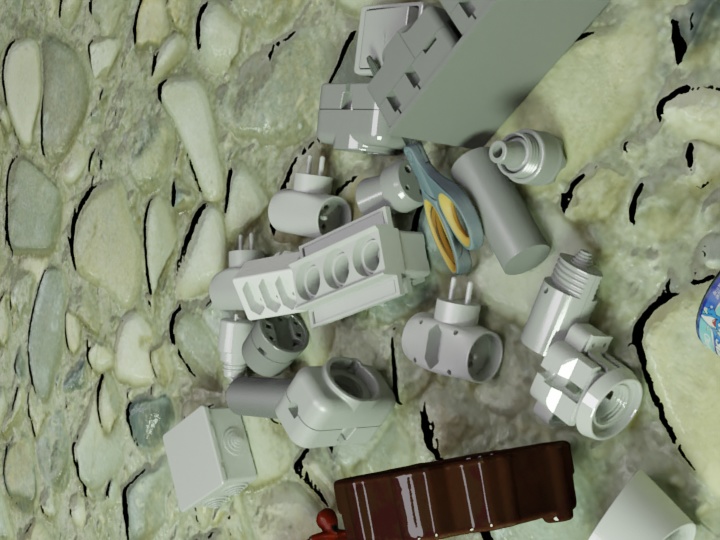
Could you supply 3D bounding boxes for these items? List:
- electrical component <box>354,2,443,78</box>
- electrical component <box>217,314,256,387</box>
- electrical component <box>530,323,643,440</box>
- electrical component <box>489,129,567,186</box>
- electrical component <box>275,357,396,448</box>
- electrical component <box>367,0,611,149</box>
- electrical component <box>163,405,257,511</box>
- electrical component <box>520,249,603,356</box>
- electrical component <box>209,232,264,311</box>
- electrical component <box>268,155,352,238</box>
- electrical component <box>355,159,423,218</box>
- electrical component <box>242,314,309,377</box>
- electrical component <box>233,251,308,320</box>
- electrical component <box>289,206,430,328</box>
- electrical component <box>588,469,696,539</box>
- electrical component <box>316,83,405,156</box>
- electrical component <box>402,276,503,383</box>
[{"bbox_3d":[0.036,-0.198,0.941,0.096,0.061,0.061,12,96,48],"label":"electrical component"},{"bbox_3d":[-0.129,0.084,1.123,0.040,0.040,0.078,10,95,48],"label":"electrical component"},{"bbox_3d":[0.167,0.087,0.783,0.057,0.058,0.078,39,115,45],"label":"electrical component"},{"bbox_3d":[0.127,-0.088,0.833,0.043,0.062,0.043,-4,85,48],"label":"electrical component"},{"bbox_3d":[-0.019,0.117,0.958,0.053,0.095,0.059,54,126,35],"label":"electrical component"},{"bbox_3d":[0.100,-0.184,0.835,0.186,0.105,0.060,-49,54,34],"label":"electrical component"},{"bbox_3d":[-0.159,0.199,1.144,0.100,0.048,0.099,-38,61,40],"label":"electrical component"},{"bbox_3d":[0.155,0.023,0.809,0.043,0.043,0.081,36,114,43],"label":"electrical component"},{"bbox_3d":[-0.117,0.001,1.111,0.077,0.044,0.079,-7,82,48],"label":"electrical component"},{"bbox_3d":[-0.046,-0.071,1.037,0.077,0.044,0.079,12,97,48],"label":"electrical component"},{"bbox_3d":[0.030,-0.069,0.952,0.055,0.045,0.045,-24,70,44],"label":"electrical component"},{"bbox_3d":[-0.086,0.073,1.067,0.047,0.055,0.055,-51,53,38],"label":"electrical component"},{"bbox_3d":[-0.075,0.006,1.049,0.066,0.076,0.047,-10,115,22],"label":"electrical component"},{"bbox_3d":[0.000,0.000,0.968,0.121,0.063,0.078,-23,71,45],"label":"electrical component"},{"bbox_3d":[0.180,0.190,0.736,0.064,0.099,0.099,41,117,34],"label":"electrical component"},{"bbox_3d":[0.007,-0.136,0.975,0.095,0.054,0.059,10,95,48],"label":"electrical component"},{"bbox_3d":[0.079,0.046,0.893,0.077,0.043,0.079,16,99,47],"label":"electrical component"}]
